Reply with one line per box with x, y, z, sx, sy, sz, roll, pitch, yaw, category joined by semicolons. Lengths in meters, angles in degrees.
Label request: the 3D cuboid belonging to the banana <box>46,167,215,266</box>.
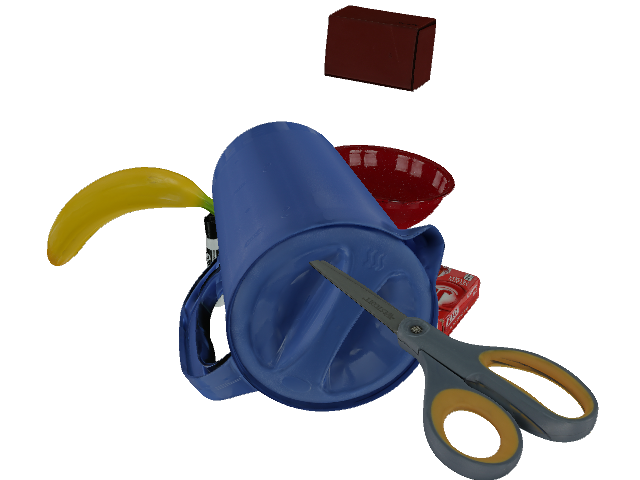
-0.182;-0.025;0.953;0.198;0.069;0.037;-14;17;28;banana

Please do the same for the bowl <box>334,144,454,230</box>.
0.067;-0.054;1.205;0.162;0.055;0.162;7;26;-3;bowl

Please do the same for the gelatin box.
0.080;0.046;0.908;0.089;0.030;0.073;18;37;26;gelatin box

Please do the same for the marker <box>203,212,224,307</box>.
-0.120;0.022;1.205;0.020;0.121;0.020;0;33;0;marker

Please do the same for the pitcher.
-0.022;0.008;0.755;0.149;0.145;0.243;6;23;-14;pitcher

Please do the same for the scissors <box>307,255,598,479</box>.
0.047;0.065;0.573;0.202;0.016;0.096;22;43;30;scissors

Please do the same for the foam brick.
0.048;-0.157;0.866;0.078;0.051;0.052;14;25;19;foam brick
